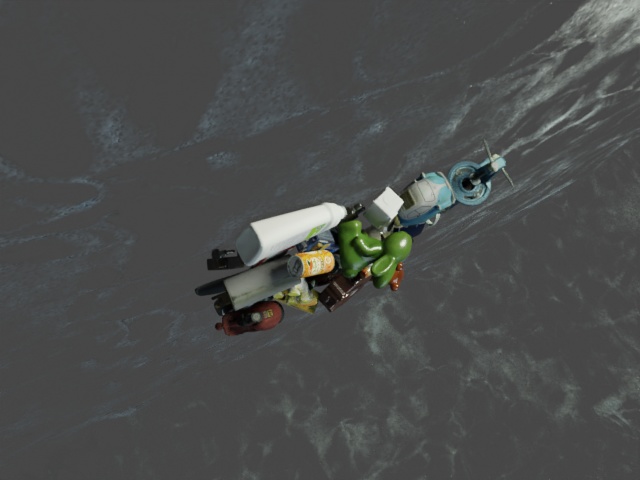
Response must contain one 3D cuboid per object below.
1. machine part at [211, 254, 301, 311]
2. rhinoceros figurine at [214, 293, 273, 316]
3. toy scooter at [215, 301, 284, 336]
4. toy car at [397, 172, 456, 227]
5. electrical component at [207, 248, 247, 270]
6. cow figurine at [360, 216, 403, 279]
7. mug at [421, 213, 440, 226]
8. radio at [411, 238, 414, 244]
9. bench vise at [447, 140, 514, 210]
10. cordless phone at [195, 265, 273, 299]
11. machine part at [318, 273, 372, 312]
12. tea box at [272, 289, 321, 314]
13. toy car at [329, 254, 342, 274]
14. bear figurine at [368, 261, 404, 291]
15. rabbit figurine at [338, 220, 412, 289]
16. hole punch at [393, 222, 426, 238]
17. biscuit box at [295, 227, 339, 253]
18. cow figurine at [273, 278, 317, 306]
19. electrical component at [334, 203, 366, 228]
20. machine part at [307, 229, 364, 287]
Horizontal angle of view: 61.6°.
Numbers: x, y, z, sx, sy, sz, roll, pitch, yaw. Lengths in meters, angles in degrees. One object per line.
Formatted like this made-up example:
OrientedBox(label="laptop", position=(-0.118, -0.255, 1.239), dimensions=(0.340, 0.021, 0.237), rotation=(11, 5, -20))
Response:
OrientedBox(label="machine part", position=(-0.134, 0.096, 1.245), dimensions=(0.243, 0.079, 0.079), rotation=(-23, 166, -11))
OrientedBox(label="rhinoceros figurine", position=(-0.207, 0.167, 1.502), dimensions=(0.190, 0.073, 0.112), rotation=(-18, 165, -36))
OrientedBox(label="toy scooter", position=(-0.190, 0.206, 1.387), dimensions=(0.184, 0.075, 0.135), rotation=(-20, 169, 36))
OrientedBox(label="toy car", position=(0.240, -0.101, 1.326), dimensions=(0.162, 0.109, 0.103), rotation=(-30, 161, 29))
OrientedBox(label="electrical component", position=(-0.192, 0.039, 1.128), dimensions=(0.078, 0.045, 0.102), rotation=(-3, -179, 38))
OrientedBox(label="cow figurine", position=(0.154, -0.004, 1.432), dimensions=(0.127, 0.086, 0.194), rotation=(-21, 132, -43))
OrientedBox(label="mug", position=(0.276, -0.095, 1.419), dimensions=(0.081, 0.110, 0.107), rotation=(-18, 151, -24))
OrientedBox(label="radio", position=(0.189, 0.045, 1.773), dimensions=(0.229, 0.073, 0.131), rotation=(-35, 178, 25))
OrientedBox(label="bench vise", position=(0.417, -0.165, 1.390), dimensions=(0.224, 0.129, 0.240), rotation=(-24, 173, -12))
OrientedBox(label="cordless phone", position=(-0.213, 0.119, 1.347), dimensions=(0.184, 0.089, 0.146), rotation=(-15, 166, -6))
OrientedBox(label="machine part", position=(0.074, 0.135, 1.535), dimensions=(0.179, 0.056, 0.179), rotation=(-40, 167, -11))
OrientedBox(label="tea box", position=(-0.083, 0.149, 1.506), dimensions=(0.098, 0.068, 0.169), rotation=(13, 167, 34))
OrientedBox(label="toy car", position=(-0.013, 0.067, 1.427), dimensions=(0.202, 0.056, 0.073), rotation=(-7, 175, 21))
OrientedBox(label="bear figurine", position=(0.238, 0.100, 1.889), dimensions=(0.132, 0.120, 0.196), rotation=(-3, -166, -40))
OrientedBox(label="rabbit figurine", position=(0.134, 0.026, 1.282), dimensions=(0.170, 0.159, 0.121), rotation=(-7, 148, 14))
OrientedBox(label="hole punch", position=(0.245, -0.058, 1.526), dimensions=(0.142, 0.092, 0.115), rotation=(-17, 160, -25))
OrientedBox(label="biscuit box", position=(-0.003, -0.004, 1.288), dimensions=(0.059, 0.063, 0.202), rotation=(-30, 166, 16))
OrientedBox(label="cow figurine", position=(-0.060, 0.115, 1.370), dimensions=(0.068, 0.098, 0.167), rotation=(-11, 157, 20))
OrientedBox(label="electrical component", position=(0.065, -0.059, 1.303), dimensions=(0.094, 0.021, 0.063), rotation=(-30, 166, 14))
OrientedBox(label="machine part", position=(0.048, 0.058, 1.568), dimensions=(0.201, 0.087, 0.201), rotation=(-11, 159, -47))
